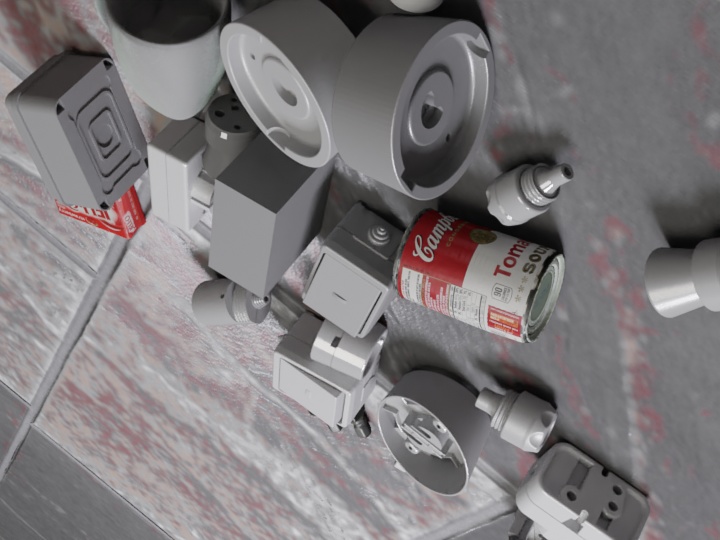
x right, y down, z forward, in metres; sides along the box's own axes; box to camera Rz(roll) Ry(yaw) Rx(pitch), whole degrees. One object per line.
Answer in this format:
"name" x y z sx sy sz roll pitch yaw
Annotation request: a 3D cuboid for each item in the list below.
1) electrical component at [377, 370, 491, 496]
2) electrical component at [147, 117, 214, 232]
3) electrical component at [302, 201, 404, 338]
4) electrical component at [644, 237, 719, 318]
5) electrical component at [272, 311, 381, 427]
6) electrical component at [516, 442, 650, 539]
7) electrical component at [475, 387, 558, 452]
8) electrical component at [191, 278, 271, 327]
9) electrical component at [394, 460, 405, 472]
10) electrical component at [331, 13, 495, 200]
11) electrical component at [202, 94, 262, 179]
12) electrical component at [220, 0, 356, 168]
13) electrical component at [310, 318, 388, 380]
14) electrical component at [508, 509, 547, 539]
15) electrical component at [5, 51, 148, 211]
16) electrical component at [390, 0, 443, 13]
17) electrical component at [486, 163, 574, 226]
"electrical component" 0.062 0.137 0.921 0.099 0.064 0.099 24 143 19
"electrical component" -0.126 -0.070 0.868 0.076 0.047 0.083 28 144 14
"electrical component" 0.000 0.000 0.823 0.062 0.061 0.096 34 145 6
"electrical component" 0.209 0.004 0.656 0.055 0.045 0.045 -12 122 47
"electrical component" -0.038 0.088 0.957 0.096 0.061 0.061 27 144 15
"electrical component" 0.181 0.195 0.889 0.095 0.053 0.059 35 145 5
"electrical component" 0.123 0.116 0.861 0.062 0.043 0.043 27 144 18
"electrical component" -0.110 0.028 0.968 0.081 0.043 0.043 -6 126 45
"electrical component" 0.060 0.173 0.986 0.046 0.040 0.040 29 145 2
"electrical component" 0.027 -0.102 0.648 0.060 0.108 0.108 22 142 32
"electrical component" -0.095 -0.099 0.810 0.045 0.045 0.055 30 144 11
"electrical component" -0.034 -0.128 0.701 0.108 0.060 0.108 43 158 22
"electrical component" -0.008 0.061 0.907 0.047 0.055 0.055 27 144 10
"electrical component" 0.159 0.248 0.967 0.058 0.057 0.078 17 140 27
"electrical component" -0.230 -0.114 0.885 0.057 0.078 0.113 11 137 28
"electrical component" 0.035 -0.179 0.608 0.044 0.044 0.065 30 149 12
"electrical component" 0.111 -0.052 0.689 0.035 0.035 0.061 47 142 -13
